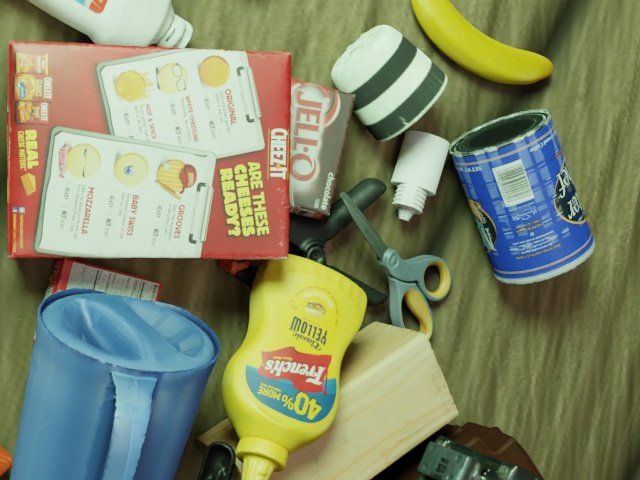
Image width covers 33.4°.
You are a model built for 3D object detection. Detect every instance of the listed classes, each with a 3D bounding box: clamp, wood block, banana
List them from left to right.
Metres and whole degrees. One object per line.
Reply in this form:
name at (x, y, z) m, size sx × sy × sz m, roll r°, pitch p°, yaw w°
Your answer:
clamp at (-0.118, 0.282, 0.852) m, size 0.164 × 0.036 × 0.210 m, roll -51°, pitch 156°, yaw -47°
clamp at (-0.006, 0.001, 0.957) m, size 0.171 × 0.039 × 0.120 m, roll 1°, pitch 93°, yaw -33°
wood block at (0.008, 0.166, 0.948) m, size 0.205 × 0.091 × 0.090 m, roll -31°, pitch 107°, yaw -23°
banana at (0.150, -0.197, 1.029) m, size 0.197 × 0.037 × 0.069 m, roll 35°, pitch 79°, yaw -26°

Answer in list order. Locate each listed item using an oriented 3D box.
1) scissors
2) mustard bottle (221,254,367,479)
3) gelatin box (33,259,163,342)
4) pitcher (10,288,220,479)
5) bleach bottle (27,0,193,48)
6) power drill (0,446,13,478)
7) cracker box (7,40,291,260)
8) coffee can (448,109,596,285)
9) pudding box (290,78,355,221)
scissors at (0.076, 0.011, 0.986) m, size 0.096 × 0.016 × 0.201 m, roll -46°, pitch 130°, yaw -33°
mustard bottle at (-0.028, 0.111, 0.867) m, size 0.096 × 0.058 × 0.191 m, roll 26°, pitch 59°, yaw -16°
gelatin box at (-0.180, 0.059, 0.871) m, size 0.089 × 0.030 × 0.073 m, roll 16°, pitch 85°, yaw -30°
pitcher at (-0.167, 0.170, 0.792) m, size 0.149 × 0.145 × 0.243 m, roll -14°, pitch 125°, yaw -60°
bleach bottle at (-0.202, -0.230, 0.820) m, size 0.250 × 0.068 × 0.102 m, roll 32°, pitch 80°, yaw -29°
power drill at (-0.312, 0.226, 0.795) m, size 0.184 × 0.057 × 0.187 m, roll 38°, pitch 76°, yaw -26°
cracker box at (-0.134, -0.067, 0.836) m, size 0.213 × 0.072 × 0.164 m, roll 0°, pitch 94°, yaw -13°
coffee can at (0.195, -0.041, 1.028) m, size 0.102 × 0.103 × 0.140 m, roll -30°, pitch 107°, yaw -24°
pudding box at (-0.026, -0.081, 0.919) m, size 0.090 × 0.039 × 0.113 m, roll 13°, pitch 82°, yaw -6°
